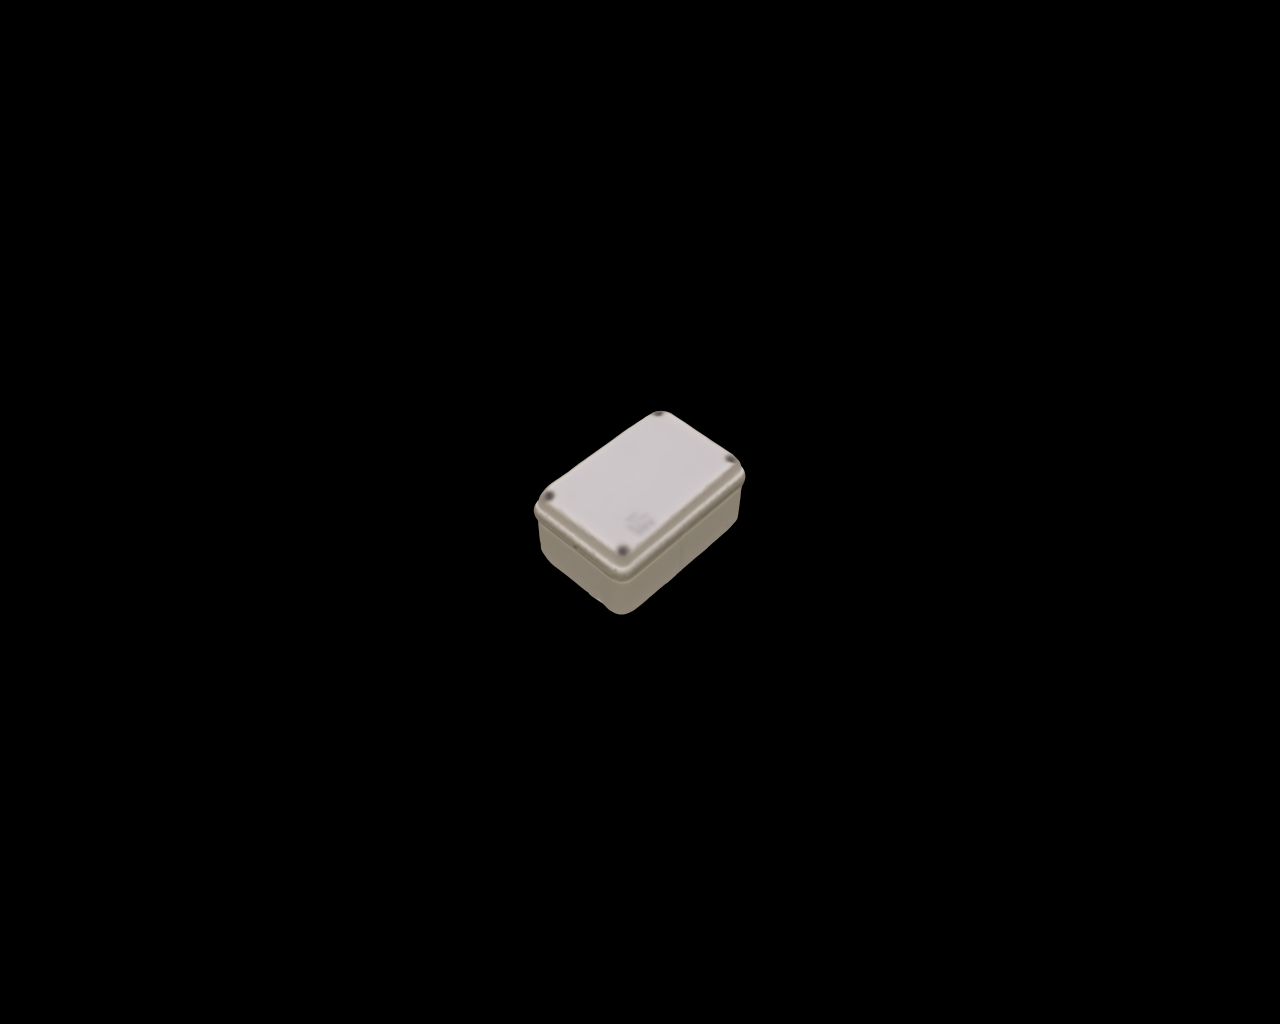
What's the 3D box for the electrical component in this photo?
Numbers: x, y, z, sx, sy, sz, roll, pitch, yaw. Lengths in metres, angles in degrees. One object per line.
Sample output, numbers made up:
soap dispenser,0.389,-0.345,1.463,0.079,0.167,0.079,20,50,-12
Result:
electrical component,0.001,-0.003,0.650,0.078,0.057,0.113,36,58,27
